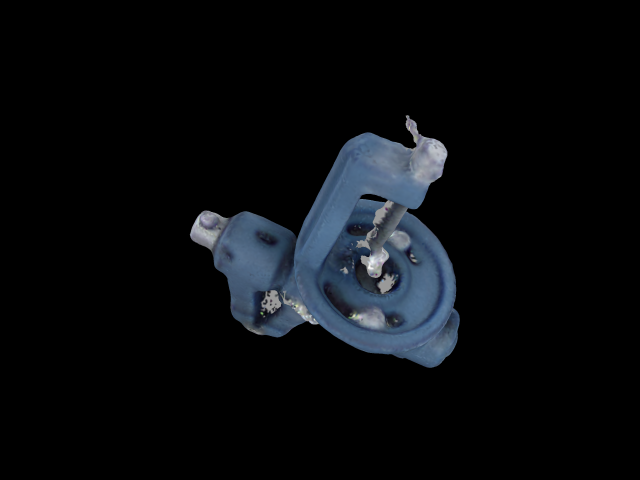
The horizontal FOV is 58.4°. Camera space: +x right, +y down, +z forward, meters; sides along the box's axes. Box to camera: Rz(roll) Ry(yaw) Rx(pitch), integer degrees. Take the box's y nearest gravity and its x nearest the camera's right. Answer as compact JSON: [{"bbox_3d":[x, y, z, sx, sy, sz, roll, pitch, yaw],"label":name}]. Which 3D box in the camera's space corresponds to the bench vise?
[{"bbox_3d":[0.003,0.011,0.393,0.207,0.220,0.121,1,53,1],"label":"bench vise"}]
